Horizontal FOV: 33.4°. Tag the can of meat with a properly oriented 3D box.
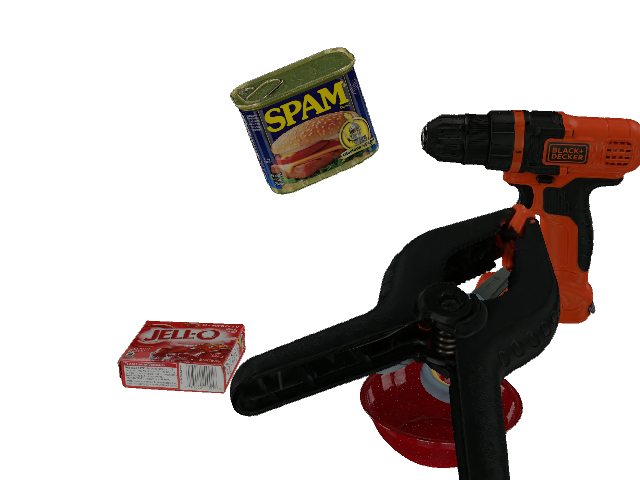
[{"bbox_3d":[-0.010,-0.096,0.863,0.102,0.084,0.057,-23,28,-5],"label":"can of meat"}]

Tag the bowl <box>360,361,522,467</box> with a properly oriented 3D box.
[{"bbox_3d":[0.119,0.180,1.073,0.162,0.055,0.162,1,24,-1],"label":"bowl"}]

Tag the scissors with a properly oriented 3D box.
[{"bbox_3d":[0.112,0.059,0.736,0.201,0.016,0.096,-18,42,-36],"label":"scissors"}]

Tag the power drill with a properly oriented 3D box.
[{"bbox_3d":[0.174,-0.021,0.918,0.184,0.188,0.057,3,27,4],"label":"power drill"}]

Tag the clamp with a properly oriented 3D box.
[{"bbox_3d":[0.059,0.046,0.452,0.120,0.039,0.171,35,54,23],"label":"clamp"}]

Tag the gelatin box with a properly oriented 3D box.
[{"bbox_3d":[-0.113,0.094,0.883,0.089,0.030,0.073,2,22,10],"label":"gelatin box"}]
